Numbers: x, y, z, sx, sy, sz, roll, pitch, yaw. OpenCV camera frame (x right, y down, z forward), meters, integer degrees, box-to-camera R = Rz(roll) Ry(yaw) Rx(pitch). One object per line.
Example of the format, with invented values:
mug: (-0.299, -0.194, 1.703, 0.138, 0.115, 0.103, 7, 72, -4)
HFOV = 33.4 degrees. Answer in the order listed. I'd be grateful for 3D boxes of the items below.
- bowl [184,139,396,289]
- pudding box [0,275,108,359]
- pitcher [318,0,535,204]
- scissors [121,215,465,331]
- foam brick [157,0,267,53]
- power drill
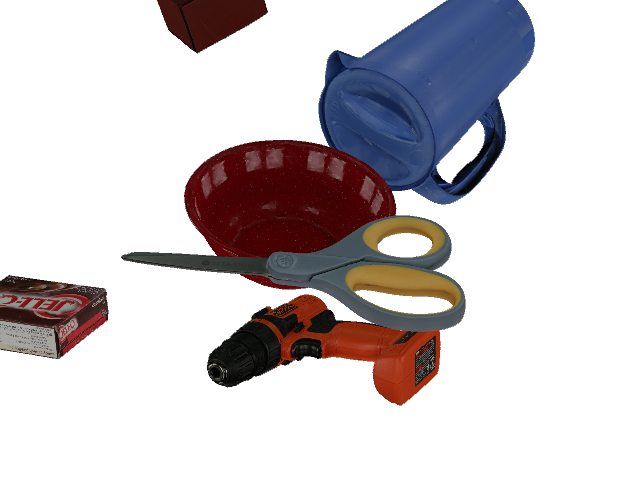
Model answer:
bowl: (-0.024, -0.012, 0.825, 0.162, 0.055, 0.162, 3, 38, -3)
pudding box: (-0.270, 0.070, 0.999, 0.114, 0.039, 0.090, 4, 20, 19)
pitcher: (0.124, -0.156, 1.081, 0.145, 0.149, 0.242, 20, 45, 31)
scissors: (-0.008, 0.006, 0.641, 0.202, 0.016, 0.096, 15, 44, 13)
foam brick: (-0.094, -0.208, 0.915, 0.078, 0.051, 0.053, -33, 48, -16)
power drill: (0.007, 0.106, 1.025, 0.188, 0.057, 0.184, 10, 21, 28)
